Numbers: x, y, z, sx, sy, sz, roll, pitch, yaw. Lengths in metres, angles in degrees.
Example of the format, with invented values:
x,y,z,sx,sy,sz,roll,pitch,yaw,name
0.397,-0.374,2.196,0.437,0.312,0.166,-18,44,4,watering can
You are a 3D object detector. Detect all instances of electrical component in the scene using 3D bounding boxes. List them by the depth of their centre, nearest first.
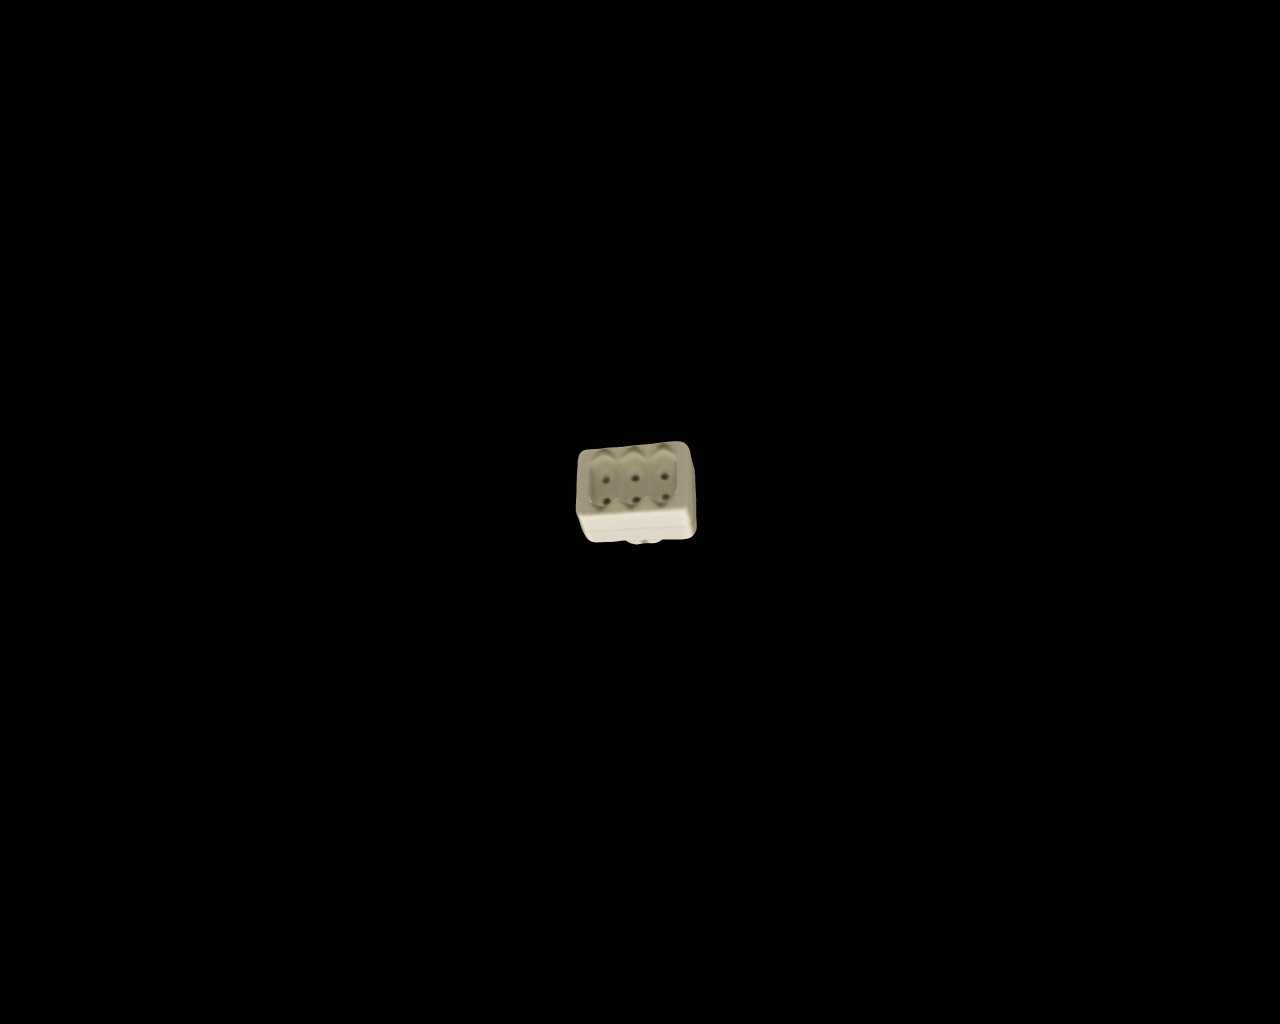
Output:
x,y,z,sx,sy,sz,roll,pitch,yaw,name
0.001,-0.003,0.650,0.066,0.047,0.076,-4,-28,7,electrical component
